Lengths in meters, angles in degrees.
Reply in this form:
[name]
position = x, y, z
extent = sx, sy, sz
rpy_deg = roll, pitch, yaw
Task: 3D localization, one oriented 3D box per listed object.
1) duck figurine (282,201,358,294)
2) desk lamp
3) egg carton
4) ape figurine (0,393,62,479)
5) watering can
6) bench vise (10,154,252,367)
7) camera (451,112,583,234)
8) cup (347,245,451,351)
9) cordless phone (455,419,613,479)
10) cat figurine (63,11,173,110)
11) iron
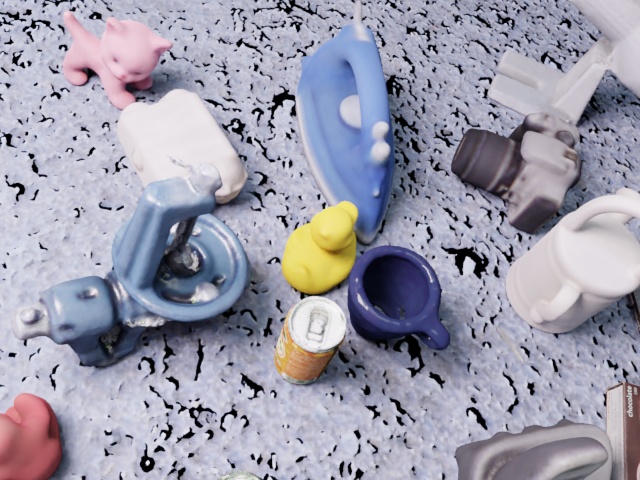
[duck figurine]
position = 0.006, 0.002, 0.605
extent = 0.077, 0.086, 0.105
rpy_deg = 35, 60, 8
[desk lamp]
position = 0.362, -0.242, 0.744
extent = 0.203, 0.213, 0.118
rpy_deg = 25, 59, 2
[egg carton]
position = -0.154, -0.096, 0.632
extent = 0.107, 0.069, 0.150
rpy_deg = -27, 70, -24
[ape figurine]
position = -0.249, 0.161, 0.457
extent = 0.076, 0.092, 0.078
rpy_deg = 44, 62, 13
[watering can]
position = 0.285, 0.013, 0.599
extent = 0.101, 0.194, 0.173
rpy_deg = 21, 59, 0
[bench vise]
position = -0.143, 0.031, 0.478
extent = 0.121, 0.219, 0.208
rpy_deg = 42, 62, 12
[camera]
position = 0.242, -0.104, 0.707
extent = 0.137, 0.101, 0.143
rpy_deg = 22, 59, 0
[cup]
position = 0.074, 0.073, 0.576
extent = 0.092, 0.095, 0.117
rpy_deg = -38, 75, -27
[cordless phone]
position = 0.206, 0.198, 0.485
extent = 0.148, 0.185, 0.094
rpy_deg = -9, 64, -17
[cat figurine]
position = -0.234, -0.217, 0.653
extent = 0.127, 0.117, 0.067
rpy_deg = 26, 59, 3
[iron]
position = 0.048, -0.139, 0.660
extent = 0.119, 0.141, 0.258
rpy_deg = -4, 63, -14
